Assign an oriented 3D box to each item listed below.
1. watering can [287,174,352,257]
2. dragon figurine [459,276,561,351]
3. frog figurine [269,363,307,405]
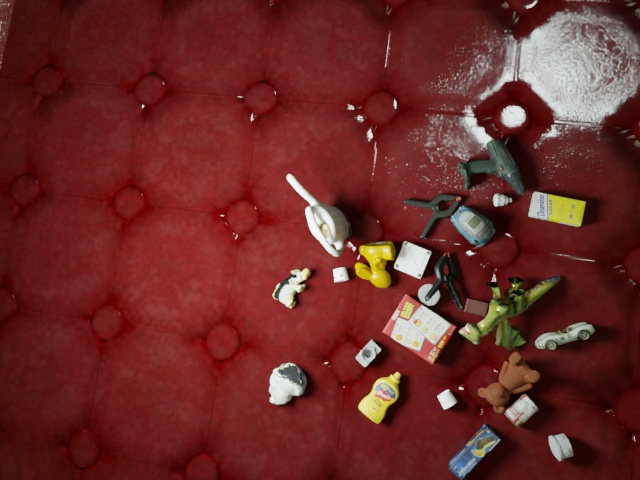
[{"bbox_3d":[0.006,-0.097,1.919,0.103,0.225,0.350,-33,79,23],"label":"watering can"},{"bbox_3d":[0.684,0.270,1.823,0.411,0.123,0.240,-8,107,-13],"label":"dragon figurine"},{"bbox_3d":[-0.122,0.545,1.925,0.137,0.125,0.156,15,122,2],"label":"frog figurine"}]
